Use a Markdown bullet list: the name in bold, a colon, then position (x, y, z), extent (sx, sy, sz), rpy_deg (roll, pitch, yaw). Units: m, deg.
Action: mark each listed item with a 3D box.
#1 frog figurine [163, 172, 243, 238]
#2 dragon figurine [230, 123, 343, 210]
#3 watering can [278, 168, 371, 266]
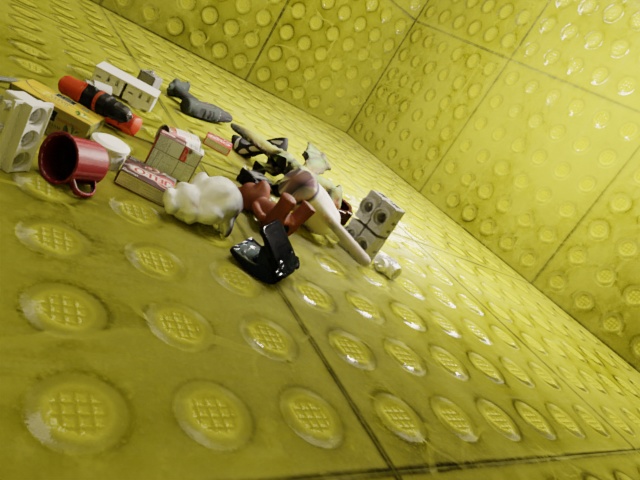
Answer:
- **frog figurine**: position (-0.242, -0.086, 1.057), extent (0.157, 0.121, 0.140), rpy_deg (32, 31, -46)
- **dragon figurine**: position (-0.079, -0.250, 1.627), extent (0.413, 0.120, 0.245), rpy_deg (50, 39, 13)
- **watering can**: position (0.004, -0.070, 1.384), extent (0.353, 0.104, 0.220), rpy_deg (40, -11, 51)
